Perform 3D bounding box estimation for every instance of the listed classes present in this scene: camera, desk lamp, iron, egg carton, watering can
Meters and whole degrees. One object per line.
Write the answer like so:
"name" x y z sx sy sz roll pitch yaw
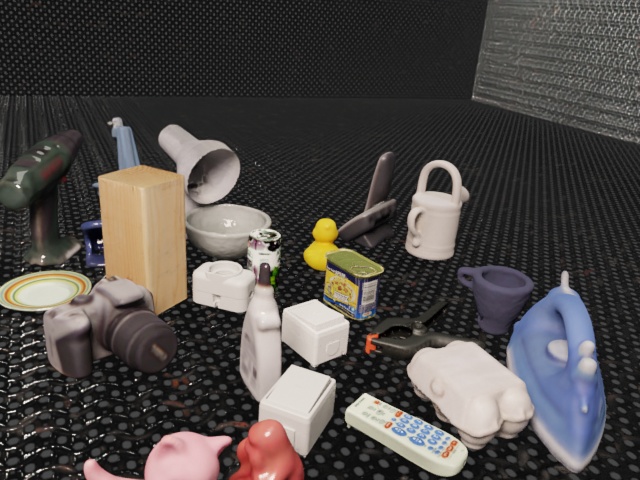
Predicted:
"camera" -0.259 0.115 0.737 0.136 0.101 0.144 23 29 37
"desk lamp" -0.259 -0.112 1.139 0.202 0.214 0.118 24 29 39
"iron" 0.314 0.148 0.721 0.118 0.141 0.258 8 23 8
"egg carton" 0.179 0.184 0.702 0.107 0.069 0.150 -7 25 -26
"watering can" 0.238 -0.068 1.161 0.100 0.194 0.173 13 24 20

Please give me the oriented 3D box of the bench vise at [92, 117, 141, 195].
"bench vise" -0.364 -0.123 1.135 0.206 0.220 0.122 18 26 30

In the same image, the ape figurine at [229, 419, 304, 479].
"ape figurine" -0.052 0.213 0.554 0.076 0.092 0.078 4 22 -2

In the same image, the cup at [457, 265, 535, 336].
"cup" 0.267 0.096 0.901 0.117 0.095 0.092 17 25 27

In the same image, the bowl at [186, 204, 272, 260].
"bowl" -0.176 -0.008 1.086 0.167 0.075 0.167 4 22 -1

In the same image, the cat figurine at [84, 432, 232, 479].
"cat figurine" -0.143 0.212 0.503 0.128 0.118 0.067 2 23 -7

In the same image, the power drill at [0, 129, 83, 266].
"power drill" -0.474 -0.072 1.005 0.075 0.208 0.229 5 22 2

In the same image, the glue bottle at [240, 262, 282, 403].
"glue bottle" -0.070 0.107 0.699 0.037 0.173 0.078 -7 25 -25

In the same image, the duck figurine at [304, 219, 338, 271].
"duck figurine" 0.010 0.004 1.082 0.077 0.086 0.104 1 23 -8

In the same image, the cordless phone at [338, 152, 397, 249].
"cordless phone" 0.107 -0.088 1.194 0.094 0.185 0.148 16 25 25

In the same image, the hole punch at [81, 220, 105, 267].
"hole punch" -0.369 -0.008 1.025 0.109 0.091 0.101 -2 23 -16
